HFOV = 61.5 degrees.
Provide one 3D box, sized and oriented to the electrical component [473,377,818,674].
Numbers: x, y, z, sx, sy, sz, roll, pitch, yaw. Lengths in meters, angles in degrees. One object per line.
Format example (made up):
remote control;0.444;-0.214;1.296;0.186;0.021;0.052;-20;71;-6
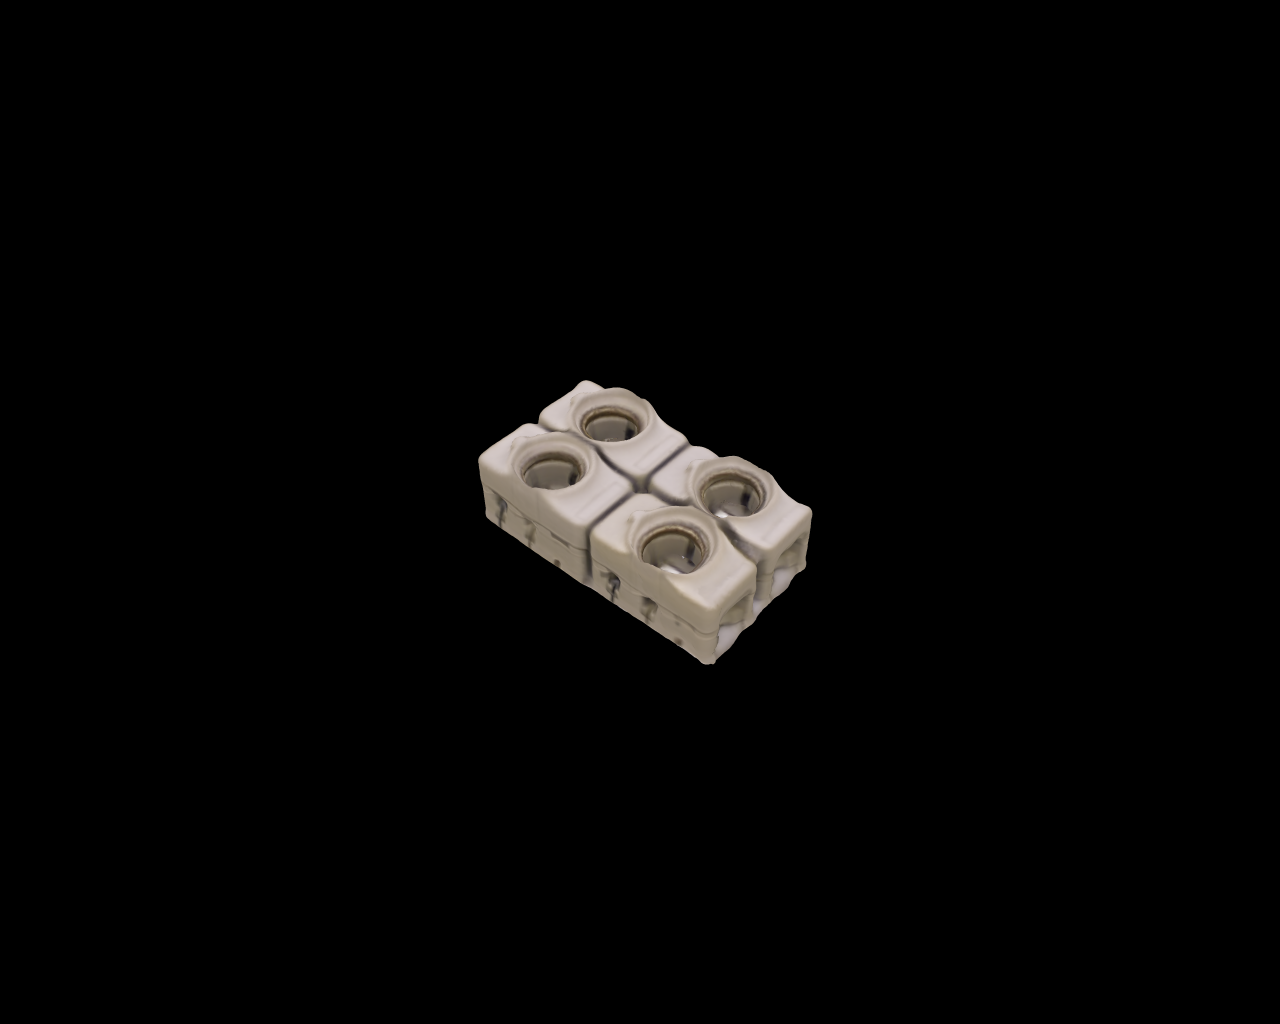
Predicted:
electrical component;0.001;-0.003;0.650;0.186;0.060;0.106;32;54;27
